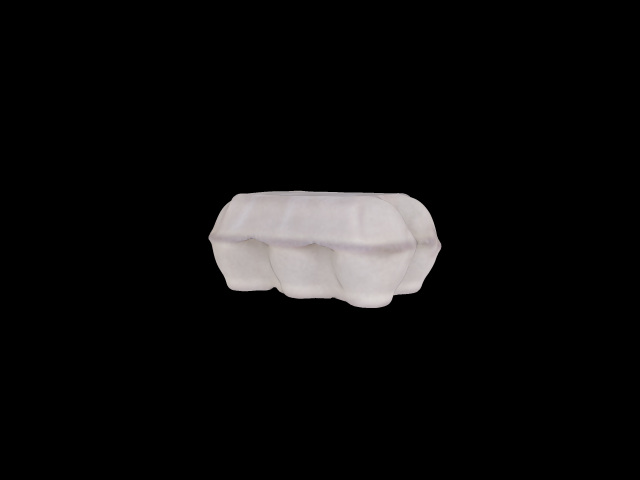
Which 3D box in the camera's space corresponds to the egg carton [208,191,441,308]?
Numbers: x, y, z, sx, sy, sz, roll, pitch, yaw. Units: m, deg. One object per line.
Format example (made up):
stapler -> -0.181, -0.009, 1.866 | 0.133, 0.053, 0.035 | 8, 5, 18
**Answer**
egg carton -> 0.004, 0.001, 0.400 | 0.149, 0.069, 0.107 | 4, 7, 30
